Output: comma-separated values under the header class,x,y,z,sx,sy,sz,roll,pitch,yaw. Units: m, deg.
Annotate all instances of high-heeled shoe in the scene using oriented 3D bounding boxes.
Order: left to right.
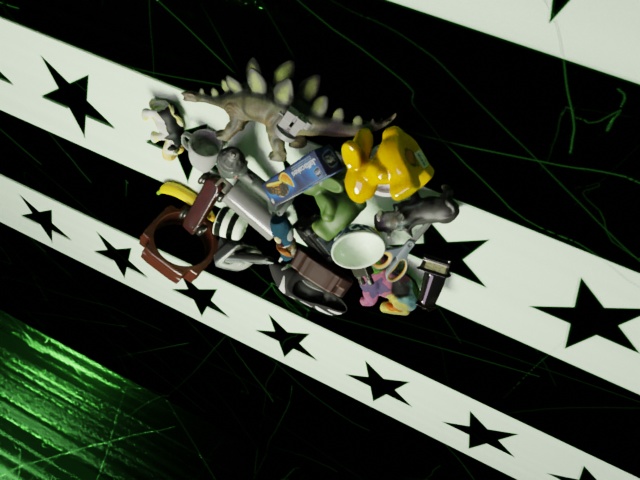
class,x,y,z,sx,sy,sz,roll,pitch,yaw
high-heeled shoe,-0.032,0.142,1.540,0.248,0.086,0.145,37,166,-34

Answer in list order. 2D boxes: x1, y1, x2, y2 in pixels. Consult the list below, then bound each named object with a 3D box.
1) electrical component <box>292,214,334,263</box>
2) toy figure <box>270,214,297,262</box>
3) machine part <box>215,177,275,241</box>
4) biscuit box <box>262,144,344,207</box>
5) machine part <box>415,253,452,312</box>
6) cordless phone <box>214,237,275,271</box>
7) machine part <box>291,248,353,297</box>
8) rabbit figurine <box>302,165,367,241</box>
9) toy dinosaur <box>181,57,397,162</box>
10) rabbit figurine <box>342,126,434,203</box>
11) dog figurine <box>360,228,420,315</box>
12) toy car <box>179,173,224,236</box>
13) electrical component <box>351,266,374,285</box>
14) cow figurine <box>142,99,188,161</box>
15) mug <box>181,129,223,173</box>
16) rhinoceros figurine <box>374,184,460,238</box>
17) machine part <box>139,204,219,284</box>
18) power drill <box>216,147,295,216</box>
class,x,y,z,sx,sy,sz,roll,pitch,yaw
electrical component,-0.003,-0.004,1.357,0.114,0.058,0.134,48,171,-19
toy figure,-0.091,0.001,1.382,0.058,0.064,0.154,36,153,38
machine part,-0.173,-0.080,1.423,0.243,0.079,0.079,41,141,-9
biscuit box,-0.041,-0.137,1.154,0.203,0.059,0.062,-24,94,48
machine part,0.271,0.105,1.308,0.084,0.039,0.138,13,106,14
cordless phone,-0.195,0.050,1.540,0.184,0.088,0.146,6,172,27
machine part,0.005,0.085,1.397,0.179,0.056,0.179,31,-177,-2
rabbit figurine,0.013,-0.104,1.231,0.170,0.121,0.159,43,137,-14
toy dinosaur,-0.078,-0.269,1.134,0.472,0.105,0.198,16,136,8
rabbit figurine,0.108,-0.135,1.051,0.162,0.122,0.173,51,135,-9
dog figurine,0.156,0.071,1.336,0.192,0.108,0.218,13,135,25
toy car,-0.324,-0.097,1.495,0.089,0.053,0.202,40,124,5
electrical component,0.096,0.065,1.281,0.063,0.021,0.094,-8,110,58
cow figurine,-0.379,-0.273,1.369,0.098,0.068,0.167,8,137,20
mug,-0.303,-0.222,1.358,0.109,0.081,0.107,26,151,-2
rhinoceros figurine,0.209,-0.054,1.158,0.190,0.112,0.073,-9,129,31
machine part,-0.411,0.012,1.585,0.201,0.201,0.087,39,144,-8
power drill,-0.160,-0.143,1.287,0.207,0.086,0.232,31,174,-20
